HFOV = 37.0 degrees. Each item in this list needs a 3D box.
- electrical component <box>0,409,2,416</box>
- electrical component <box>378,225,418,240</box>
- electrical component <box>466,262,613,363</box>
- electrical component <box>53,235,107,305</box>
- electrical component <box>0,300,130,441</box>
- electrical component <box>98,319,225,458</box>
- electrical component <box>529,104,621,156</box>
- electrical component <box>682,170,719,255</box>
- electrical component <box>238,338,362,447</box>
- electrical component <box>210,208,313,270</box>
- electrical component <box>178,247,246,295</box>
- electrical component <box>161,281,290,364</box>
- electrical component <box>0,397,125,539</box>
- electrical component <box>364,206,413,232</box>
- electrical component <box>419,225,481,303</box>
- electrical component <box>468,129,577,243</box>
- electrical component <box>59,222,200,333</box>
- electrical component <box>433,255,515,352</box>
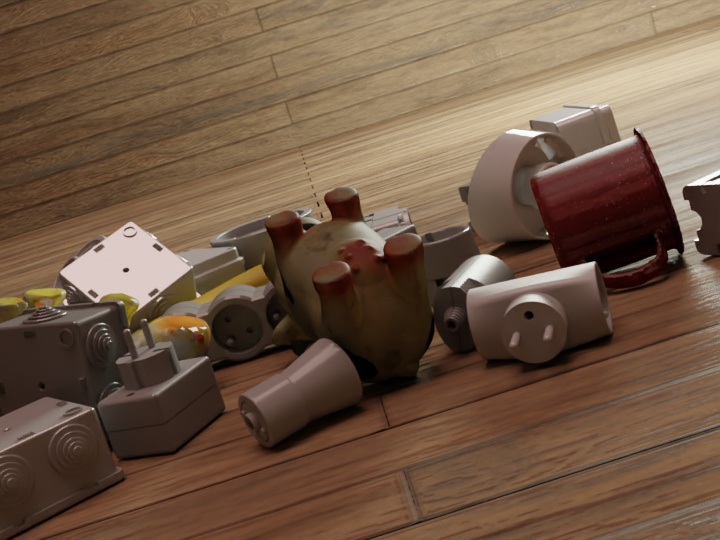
[{"bbox_3d":[-0.275,0.083,0.873,0.121,0.063,0.079,-23,13,-27],"label":"electrical component"},{"bbox_3d":[0.000,0.000,0.902,0.076,0.047,0.083,-6,16,46],"label":"electrical component"},{"bbox_3d":[0.101,0.029,0.617,0.077,0.043,0.079,-13,12,18],"label":"electrical component"},{"bbox_3d":[-0.255,0.018,1.022,0.108,0.060,0.108,-37,35,32],"label":"electrical component"},{"bbox_3d":[-0.199,0.071,0.725,0.100,0.099,0.048,-6,10,27],"label":"electrical component"},{"bbox_3d":[-0.131,0.070,0.685,0.047,0.076,0.066,-12,12,27],"label":"electrical component"},{"bbox_3d":[0.224,-0.127,1.105,0.057,0.078,0.113,-20,11,-2],"label":"electrical component"},{"bbox_3d":[0.266,-0.042,0.695,0.056,0.050,0.089,-23,13,-27],"label":"electrical component"},{"bbox_3d":[-0.037,0.073,0.622,0.065,0.044,0.044,-29,15,-28],"label":"electrical component"},{"bbox_3d":[-0.092,-0.017,1.091,0.108,0.060,0.108,-16,11,3],"label":"electrical component"},{"bbox_3d":[-0.163,0.017,1.041,0.078,0.057,0.113,-25,13,-33],"label":"electrical component"},{"bbox_3d":[-0.093,0.037,0.849,0.138,0.052,0.073,-17,11,3],"label":"electrical component"},{"bbox_3d":[-0.203,0.116,0.643,0.100,0.048,0.100,-25,13,-33],"label":"electrical component"},{"bbox_3d":[0.023,-0.024,0.976,0.056,0.050,0.089,-16,11,6],"label":"electrical component"},{"bbox_3d":[0.067,-0.005,0.824,0.055,0.047,0.055,-17,11,3],"label":"electrical component"},{"bbox_3d":[0.141,-0.070,0.916,0.099,0.099,0.064,-25,20,-34],"label":"electrical component"},{"bbox_3d":[-0.201,0.014,0.939,0.100,0.048,0.100,35,58,24],"label":"electrical component"},{"bbox_3d":[0.071,0.022,0.697,0.043,0.043,0.081,-12,12,25],"label":"electrical component"}]
